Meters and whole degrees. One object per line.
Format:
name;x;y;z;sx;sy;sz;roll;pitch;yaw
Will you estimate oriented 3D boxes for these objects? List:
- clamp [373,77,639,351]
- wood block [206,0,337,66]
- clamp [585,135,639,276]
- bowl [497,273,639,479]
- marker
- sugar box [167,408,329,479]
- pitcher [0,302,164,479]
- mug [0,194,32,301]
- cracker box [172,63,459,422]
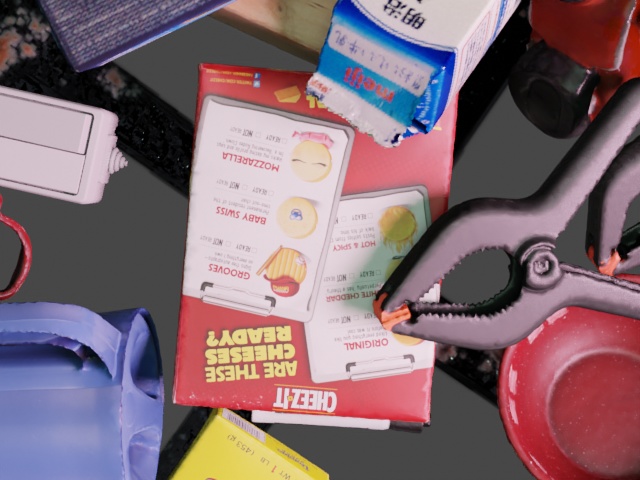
clamp;0.137;0.018;0.646;0.210;0.036;0.164;-27;105;-1
wood block;-0.073;-0.195;0.667;0.206;0.091;0.090;24;92;-2
clamp;0.220;-0.055;0.670;0.120;0.039;0.171;39;103;-13
bowl;0.194;0.105;0.689;0.162;0.055;0.162;-2;66;5
marker;0.015;0.118;0.721;0.121;0.020;0.020;5;93;-2
sugar box;-0.080;0.207;0.712;0.093;0.048;0.176;34;91;-2
pitcher;-0.223;0.104;0.658;0.243;0.145;0.149;-2;96;2
mug;-0.242;0.000;0.680;0.117;0.093;0.081;19;88;-18
cracker box;-0.005;0.001;0.689;0.164;0.072;0.214;5;94;-2
